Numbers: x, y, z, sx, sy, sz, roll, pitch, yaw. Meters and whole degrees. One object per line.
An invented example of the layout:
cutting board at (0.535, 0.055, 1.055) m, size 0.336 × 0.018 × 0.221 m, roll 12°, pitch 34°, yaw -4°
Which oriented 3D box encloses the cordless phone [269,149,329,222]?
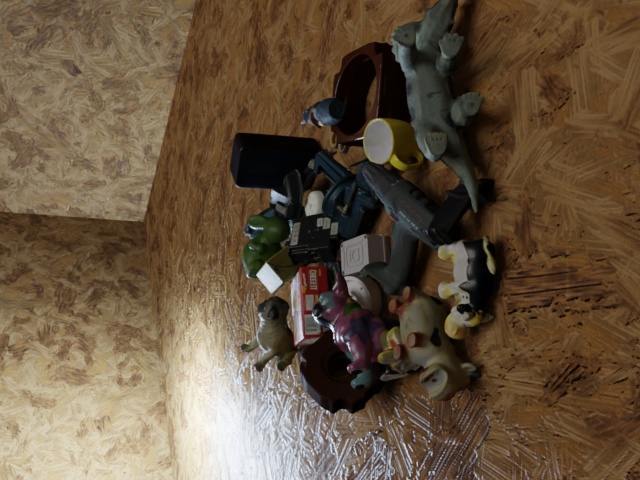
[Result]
cordless phone at (-0.044, -0.148, 1.393) m, size 0.184 × 0.089 × 0.146 m, roll -54°, pitch -5°, yaw -21°

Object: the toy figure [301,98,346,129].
toy figure at (0.006, -0.278, 1.194) m, size 0.057 × 0.064 × 0.155 m, roll 59°, pitch 163°, yaw -16°

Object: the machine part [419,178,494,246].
machine part at (0.227, -0.051, 0.892) m, size 0.139 × 0.039 × 0.084 m, roll -50°, pitch 32°, yaw -13°

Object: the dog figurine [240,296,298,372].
dog figurine at (-0.100, 0.235, 1.409) m, size 0.121 × 0.172 × 0.190 m, roll 38°, pitch 113°, yaw 29°

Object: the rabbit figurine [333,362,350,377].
rabbit figurine at (0.025, 0.310, 1.212) m, size 0.173 × 0.122 × 0.162 m, roll 94°, pitch 153°, yaw -44°

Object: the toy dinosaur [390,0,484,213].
toy dinosaur at (0.202, -0.235, 0.925) m, size 0.192 × 0.131 × 0.404 m, roll 9°, pitch -106°, yaw -78°

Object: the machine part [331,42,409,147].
machine part at (0.108, -0.305, 1.156) m, size 0.202 × 0.087 × 0.201 m, roll 4°, pitch 91°, yaw 61°

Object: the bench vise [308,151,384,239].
bench vise at (0.055, -0.127, 1.176) m, size 0.241 × 0.129 × 0.223 m, roll 46°, pitch 147°, yaw 33°

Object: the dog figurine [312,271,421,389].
dog figurine at (0.088, 0.161, 1.047) m, size 0.108 × 0.192 × 0.219 m, roll 68°, pitch -175°, yaw -54°

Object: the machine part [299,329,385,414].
machine part at (0.046, 0.262, 1.097) m, size 0.056 × 0.179 × 0.179 m, roll 86°, pitch 166°, yaw -48°

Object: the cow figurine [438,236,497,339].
cow figurine at (0.247, 0.079, 0.870) m, size 0.098 × 0.068 × 0.167 m, roll -7°, pitch 81°, yaw 56°

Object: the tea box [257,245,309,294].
tea box at (-0.067, 0.049, 1.339) m, size 0.068 × 0.169 × 0.098 m, roll 49°, pitch 146°, yaw 3°

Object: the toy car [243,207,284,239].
toy car at (-0.135, -0.040, 1.549) m, size 0.102 × 0.162 × 0.109 m, roll 57°, pitch 172°, yaw -13°

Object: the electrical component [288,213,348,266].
electrical component at (-0.003, -0.004, 1.255) m, size 0.058 × 0.134 × 0.115 m, roll 64°, pitch -154°, yaw -47°

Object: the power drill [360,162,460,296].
power drill at (0.144, -0.013, 1.018) m, size 0.232 × 0.086 × 0.207 m, roll 37°, pitch 121°, yaw 34°

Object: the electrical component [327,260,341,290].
electrical component at (0.046, 0.078, 1.262) m, size 0.075 × 0.048 × 0.119 m, roll -51°, pitch 43°, yaw 47°

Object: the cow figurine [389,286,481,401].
cow figurine at (0.194, 0.182, 0.919) m, size 0.195 × 0.127 × 0.085 m, roll -93°, pitch 25°, yaw -43°

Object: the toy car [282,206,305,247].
toy car at (-0.066, 0.002, 1.475) m, size 0.074 × 0.056 × 0.201 m, roll 58°, pitch 136°, yaw 48°

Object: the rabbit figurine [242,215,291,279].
rabbit figurine at (-0.129, 0.000, 1.431) m, size 0.170 × 0.121 × 0.159 m, roll -55°, pitch 40°, yaw 33°

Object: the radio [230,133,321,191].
radio at (-0.117, -0.203, 1.418) m, size 0.073 × 0.229 × 0.131 m, roll -114°, pitch 34°, yaw -43°
